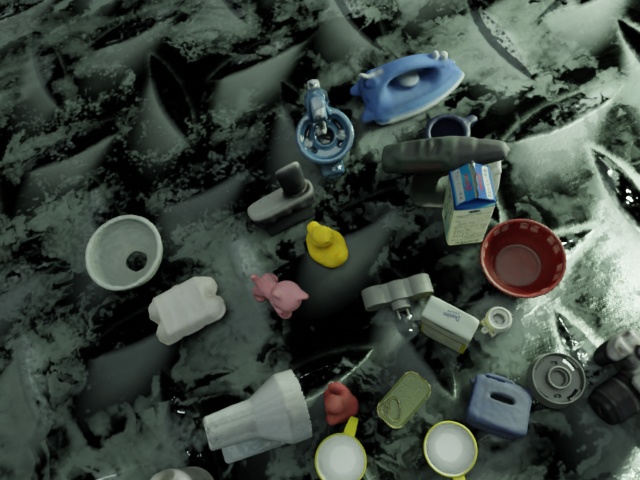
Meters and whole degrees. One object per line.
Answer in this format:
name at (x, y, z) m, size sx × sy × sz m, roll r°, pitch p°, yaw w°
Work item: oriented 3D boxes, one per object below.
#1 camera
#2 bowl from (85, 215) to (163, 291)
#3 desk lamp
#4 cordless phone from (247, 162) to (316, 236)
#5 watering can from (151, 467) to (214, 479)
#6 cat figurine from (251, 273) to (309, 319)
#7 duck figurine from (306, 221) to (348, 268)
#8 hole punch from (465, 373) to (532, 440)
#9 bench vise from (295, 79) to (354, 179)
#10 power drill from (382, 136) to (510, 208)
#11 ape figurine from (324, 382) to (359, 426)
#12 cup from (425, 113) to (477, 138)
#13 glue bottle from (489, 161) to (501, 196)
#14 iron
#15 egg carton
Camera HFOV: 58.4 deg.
camera at (0.535, 0.247, 1.001) m, size 0.137 × 0.101 × 0.143 m, roll -32°, pitch 69°, yaw -4°
bowl at (-0.403, 0.035, 1.216) m, size 0.167 × 0.075 × 0.167 m, roll -2°, pitch 70°, yaw 7°
desk lamp at (-0.107, 0.318, 1.000) m, size 0.203 × 0.214 × 0.118 m, roll -21°, pitch 69°, yaw 0°
cordless phone at (-0.087, -0.095, 1.162) m, size 0.147 × 0.185 × 0.094 m, roll -31°, pitch 69°, yaw -4°
watering can at (-0.245, 0.443, 0.984) m, size 0.173 × 0.194 × 0.101 m, roll -24°, pitch 69°, yaw -1°
cat figurine at (-0.083, 0.104, 1.125) m, size 0.127 × 0.118 × 0.067 m, roll 30°, pitch 77°, yaw 17°
duck figurine at (0.011, 0.004, 1.166) m, size 0.077 × 0.086 × 0.104 m, roll -40°, pitch 70°, yaw -7°
hole punch at (0.316, 0.293, 1.018) m, size 0.108 × 0.091 × 0.101 m, roll 16°, pitch 73°, yaw 13°
bench vise at (-0.011, -0.253, 1.190) m, size 0.121 × 0.220 × 0.207 m, roll -30°, pitch 69°, yaw -3°
power drill at (0.237, -0.137, 1.121) m, size 0.229 × 0.208 × 0.075 m, roll 2°, pitch 70°, yaw 8°
ape figurine at (0.032, 0.302, 1.052) m, size 0.076 × 0.092 × 0.078 m, roll 21°, pitch 74°, yaw 15°
cup at (0.275, -0.211, 1.203) m, size 0.118 × 0.095 × 0.091 m, roll -32°, pitch 69°, yaw -4°
glue bottle at (0.334, -0.145, 1.130) m, size 0.037 × 0.173 × 0.078 m, roll -14°, pitch 69°, yaw 3°
iron at (0.196, -0.354, 1.240) m, size 0.258 × 0.141 × 0.118 m, roll -21°, pitch 69°, yaw 0°
egg carton at (-0.269, 0.141, 1.163) m, size 0.150 × 0.069 × 0.107 m, roll -29°, pitch 69°, yaw -3°
